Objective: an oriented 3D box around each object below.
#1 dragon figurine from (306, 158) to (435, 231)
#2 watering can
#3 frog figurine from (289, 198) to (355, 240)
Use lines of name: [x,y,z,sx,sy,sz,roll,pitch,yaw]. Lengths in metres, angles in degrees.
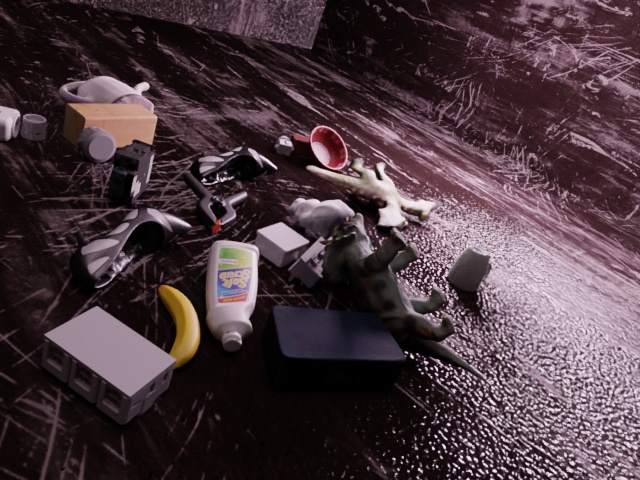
dragon figurine: [0.167,-0.121,1.519,0.410,0.119,0.248,1,40,-31]
watering can: [-0.584,-0.421,1.529,0.226,0.102,0.352,32,30,18]
frog figurine: [0.004,-0.064,1.278,0.139,0.120,0.162,-25,61,-31]
